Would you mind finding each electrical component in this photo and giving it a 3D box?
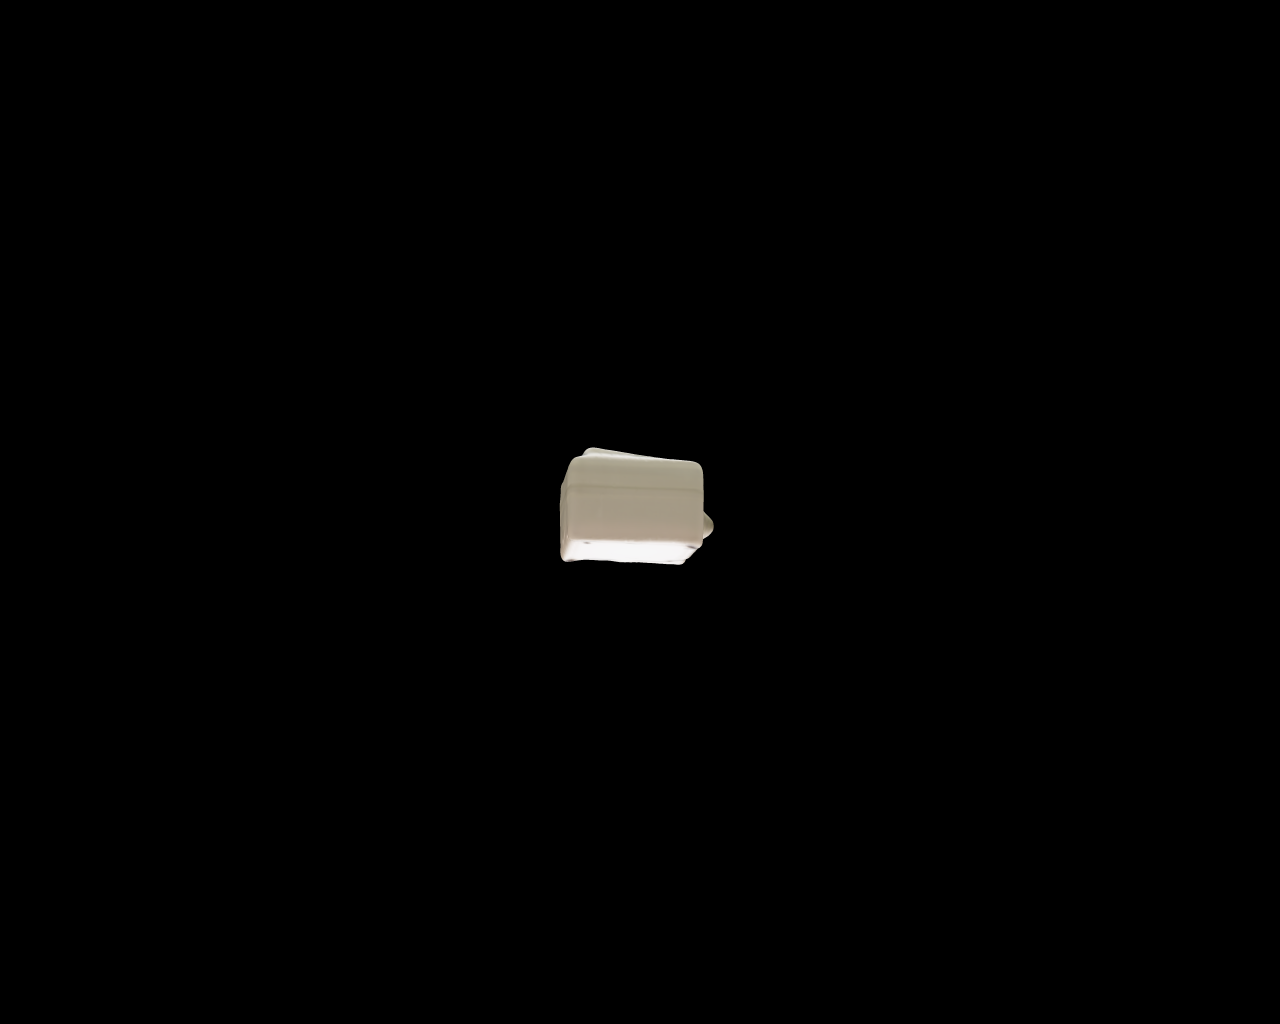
[{"bbox_3d":[0.001,-0.003,0.650,0.096,0.061,0.061,3,-15,-9],"label":"electrical component"}]
